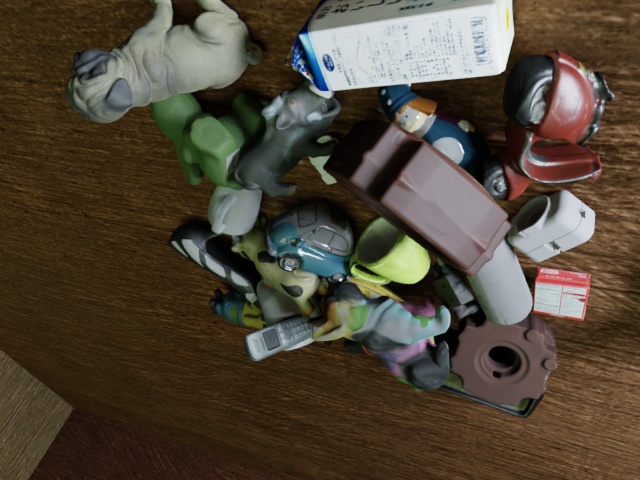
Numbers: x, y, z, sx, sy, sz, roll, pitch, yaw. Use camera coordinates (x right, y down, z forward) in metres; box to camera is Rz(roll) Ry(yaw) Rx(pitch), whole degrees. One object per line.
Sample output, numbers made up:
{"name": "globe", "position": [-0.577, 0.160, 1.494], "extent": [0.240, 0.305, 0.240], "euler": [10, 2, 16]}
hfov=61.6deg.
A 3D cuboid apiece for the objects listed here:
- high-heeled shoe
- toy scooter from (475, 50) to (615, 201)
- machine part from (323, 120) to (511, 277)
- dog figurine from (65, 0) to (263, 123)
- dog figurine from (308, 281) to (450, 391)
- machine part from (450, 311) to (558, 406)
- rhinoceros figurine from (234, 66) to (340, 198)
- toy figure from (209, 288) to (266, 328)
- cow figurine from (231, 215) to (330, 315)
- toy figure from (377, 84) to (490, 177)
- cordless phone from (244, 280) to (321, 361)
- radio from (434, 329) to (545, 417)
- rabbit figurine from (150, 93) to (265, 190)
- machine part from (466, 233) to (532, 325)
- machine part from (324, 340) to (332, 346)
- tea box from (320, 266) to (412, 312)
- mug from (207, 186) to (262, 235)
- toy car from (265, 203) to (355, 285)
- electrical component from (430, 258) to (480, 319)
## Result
{"name": "high-heeled shoe", "position": [-0.191, 0.069, 1.064], "extent": [0.145, 0.086, 0.248], "euler": [-14, 116, 22]}
{"name": "toy scooter", "position": [0.255, -0.113, 0.579], "extent": [0.135, 0.075, 0.183], "euler": [5, 136, -1]}
{"name": "machine part", "position": [0.113, -0.056, 0.648], "extent": [0.201, 0.087, 0.201], "euler": [38, -178, -17]}
{"name": "dog figurine", "position": [-0.177, -0.194, 0.627], "extent": [0.173, 0.190, 0.121], "euler": [9, 143, 19]}
{"name": "dog figurine", "position": [0.092, 0.159, 0.878], "extent": [0.219, 0.108, 0.191], "euler": [-3, 104, -3]}
{"name": "machine part", "position": [0.310, 0.198, 0.916], "extent": [0.180, 0.056, 0.179], "euler": [7, 112, 17]}
{"name": "rhinoceros figurine", "position": [-0.039, -0.141, 0.685], "extent": [0.112, 0.073, 0.190], "euler": [17, 125, -41]}
{"name": "toy figure", "position": [-0.146, 0.151, 1.166], "extent": [0.180, 0.082, 0.089], "euler": [6, 153, 17]}
{"name": "cow figurine", "position": [-0.081, 0.034, 0.939], "extent": [0.195, 0.085, 0.127], "euler": [32, 156, 29]}
{"name": "toy figure", "position": [0.133, -0.135, 0.643], "extent": [0.154, 0.058, 0.064], "euler": [33, 104, -11]}
{"name": "cordless phone", "position": [-0.086, 0.137, 0.981], "extent": [0.089, 0.184, 0.146], "euler": [-23, 84, 36]}
{"name": "radio", "position": [0.309, 0.253, 1.034], "extent": [0.230, 0.073, 0.131], "euler": [16, 145, 10]}
{"name": "rabbit figurine", "position": [-0.163, -0.156, 0.768], "extent": [0.170, 0.121, 0.159], "euler": [36, 155, 15]}
{"name": "machine part", "position": [0.256, 0.049, 0.792], "extent": [0.079, 0.079, 0.243], "euler": [-3, 137, 34]}
{"name": "machine part", "position": [-0.030, 0.159, 1.112], "extent": [0.139, 0.084, 0.039], "euler": [42, 107, -14]}
{"name": "tea box", "position": [0.096, 0.126, 0.958], "extent": [0.169, 0.098, 0.068], "euler": [34, -176, -14]}
{"name": "mug", "position": [-0.138, -0.066, 0.857], "extent": [0.081, 0.109, 0.107], "euler": [32, 132, 8]}
{"name": "toy car", "position": [-0.002, -0.003, 0.860], "extent": [0.161, 0.109, 0.103], "euler": [23, 126, -19]}
{"name": "electrical component", "position": [0.211, 0.071, 0.840], "extent": [0.102, 0.045, 0.078], "euler": [61, 165, 13]}
